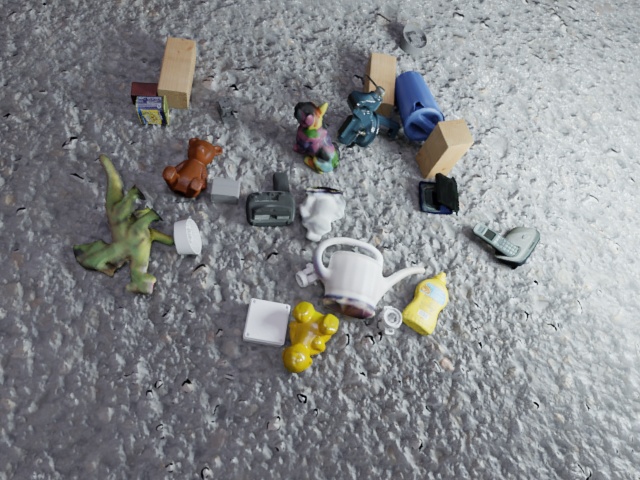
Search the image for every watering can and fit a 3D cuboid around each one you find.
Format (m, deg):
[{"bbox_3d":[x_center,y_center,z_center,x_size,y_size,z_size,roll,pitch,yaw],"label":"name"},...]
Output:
[{"bbox_3d":[0.136,0.117,1.457,0.347,0.102,0.228,18,65,-12],"label":"watering can"}]

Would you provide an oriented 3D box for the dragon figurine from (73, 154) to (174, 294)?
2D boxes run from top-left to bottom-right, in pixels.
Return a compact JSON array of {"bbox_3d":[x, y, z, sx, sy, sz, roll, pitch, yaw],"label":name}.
[{"bbox_3d":[-0.555,-0.022,1.389,0.245,0.120,0.413,-40,78,-15],"label":"dragon figurine"}]

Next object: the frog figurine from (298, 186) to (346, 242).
[{"bbox_3d":[0.005,-0.077,1.532,0.137,0.124,0.158,2,103,-19],"label":"frog figurine"}]
